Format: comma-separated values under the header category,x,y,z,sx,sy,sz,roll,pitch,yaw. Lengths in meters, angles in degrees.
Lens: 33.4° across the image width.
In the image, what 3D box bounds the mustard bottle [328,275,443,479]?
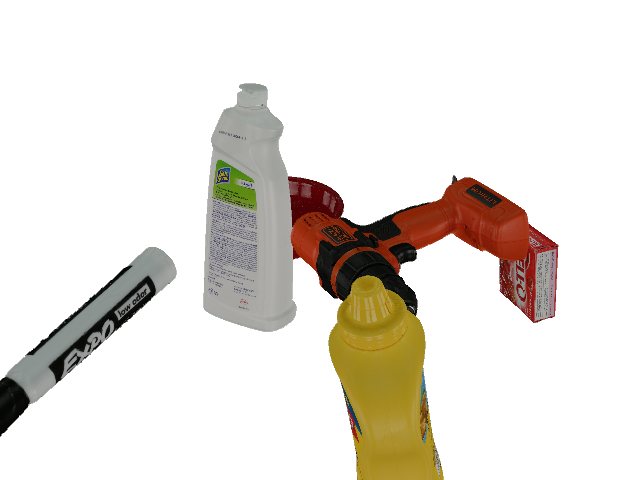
category,x,y,z,sx,sy,sz,roll,pitch,yaw
mustard bottle,0.041,0.097,0.664,0.058,0.191,0.096,-7,40,4

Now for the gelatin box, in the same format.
category,x,y,z,sx,sy,sz,roll,pitch,yaw
gelatin box,0.218,0.030,1.125,0.030,0.089,0.073,-14,29,-16

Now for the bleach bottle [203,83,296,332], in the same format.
category,x,y,z,sx,sy,sz,roll,pitch,yaw
bleach bottle,-0.070,-0.036,1.114,0.103,0.251,0.068,15,24,25

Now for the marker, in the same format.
category,x,y,z,sx,sy,sz,roll,pitch,yaw
marker,-0.106,0.044,0.455,0.020,0.020,0.121,0,34,42

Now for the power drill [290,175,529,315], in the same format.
category,x,y,z,sx,sy,sz,roll,pitch,yaw
power drill,0.088,0.007,0.943,0.187,0.057,0.185,-15,30,-22

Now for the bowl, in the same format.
category,x,y,z,sx,sy,sz,roll,pitch,yaw
bowl,-0.052,-0.021,1.336,0.162,0.055,0.162,0,31,0
